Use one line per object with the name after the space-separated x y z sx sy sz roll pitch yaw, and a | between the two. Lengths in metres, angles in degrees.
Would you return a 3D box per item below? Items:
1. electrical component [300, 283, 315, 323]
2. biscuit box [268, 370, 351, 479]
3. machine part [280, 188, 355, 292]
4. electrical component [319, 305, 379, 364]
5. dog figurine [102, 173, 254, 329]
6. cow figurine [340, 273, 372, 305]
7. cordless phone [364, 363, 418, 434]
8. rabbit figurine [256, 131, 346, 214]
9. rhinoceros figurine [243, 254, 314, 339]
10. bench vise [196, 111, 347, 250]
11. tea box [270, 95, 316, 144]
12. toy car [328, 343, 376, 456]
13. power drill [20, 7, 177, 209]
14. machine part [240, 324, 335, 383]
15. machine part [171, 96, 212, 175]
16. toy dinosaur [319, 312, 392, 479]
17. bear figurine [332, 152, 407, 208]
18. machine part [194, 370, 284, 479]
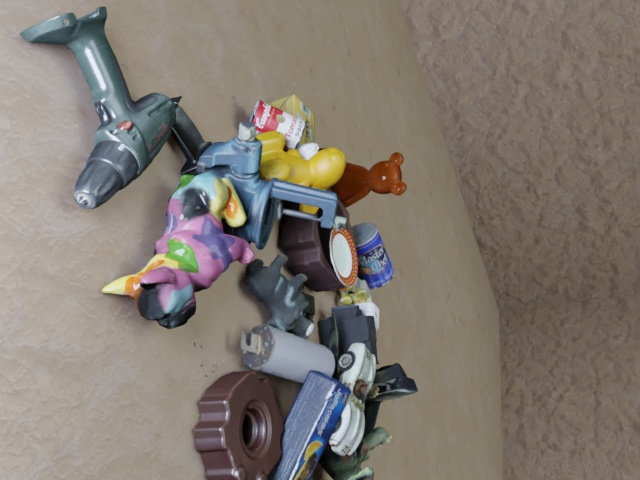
-0.031 0.133 1.113 0.063 0.021 0.094 28 54 -59 | electrical component
-0.024 0.323 0.899 0.059 0.063 0.202 46 67 -48 | biscuit box
-0.002 -0.004 1.160 0.200 0.087 0.201 46 38 -49 | machine part
0.061 0.208 1.164 0.058 0.115 0.134 20 61 -66 | electrical component
-0.193 0.011 0.730 0.219 0.109 0.191 -28 105 -62 | dog figurine
0.076 0.105 1.290 0.167 0.068 0.098 56 21 -51 | cow figurine
0.137 0.374 1.207 0.088 0.147 0.184 61 26 -17 | cordless phone
-0.034 -0.119 1.016 0.122 0.173 0.162 -112 -167 -47 | rabbit figurine
-0.066 0.111 0.987 0.190 0.073 0.112 56 31 -38 | rhinoceros figurine
-0.071 -0.073 0.858 0.129 0.241 0.223 -67 170 -68 | bench vise
-0.059 -0.209 1.152 0.098 0.068 0.169 34 51 -54 | tea box
0.058 0.285 0.973 0.073 0.056 0.202 51 44 -41 | toy car
-0.274 -0.174 0.671 0.207 0.086 0.232 62 27 -23 | power drill
-0.051 0.205 0.941 0.243 0.079 0.079 31 51 -46 | machine part
-0.209 -0.155 0.848 0.138 0.039 0.084 64 33 -32 | machine part
0.031 0.359 1.038 0.192 0.131 0.404 -16 82 -53 | toy dinosaur
0.108 -0.135 1.290 0.132 0.196 0.120 64 18 -73 | bear figurine
-0.117 0.289 0.822 0.179 0.056 0.179 42 42 -52 | machine part
